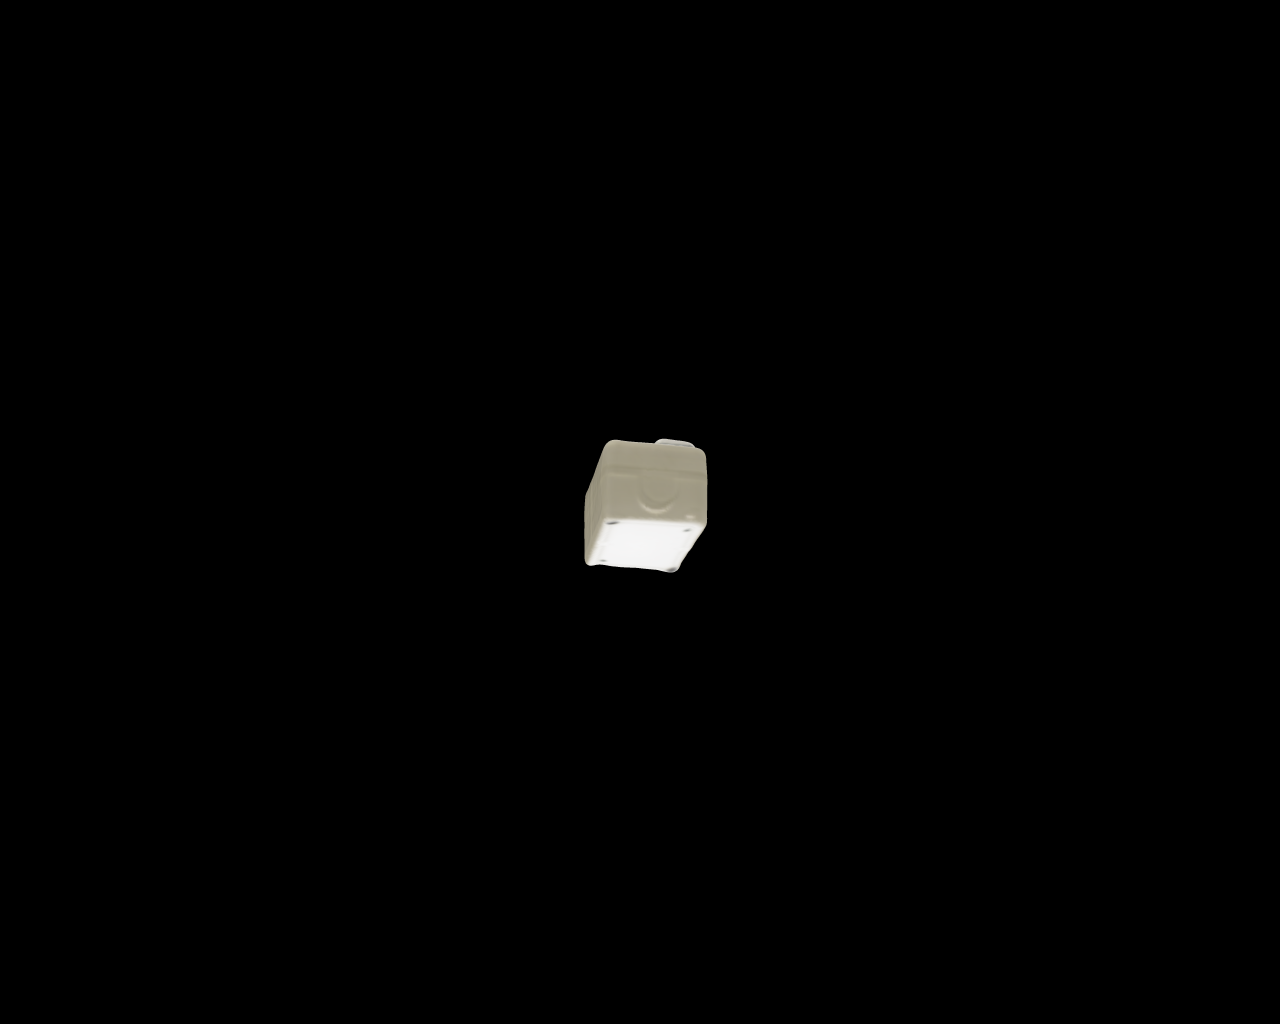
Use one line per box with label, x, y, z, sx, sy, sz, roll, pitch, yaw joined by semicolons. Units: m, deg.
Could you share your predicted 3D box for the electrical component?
electrical component;0.001;-0.003;0.650;0.062;0.061;0.096;5;-24;-10
